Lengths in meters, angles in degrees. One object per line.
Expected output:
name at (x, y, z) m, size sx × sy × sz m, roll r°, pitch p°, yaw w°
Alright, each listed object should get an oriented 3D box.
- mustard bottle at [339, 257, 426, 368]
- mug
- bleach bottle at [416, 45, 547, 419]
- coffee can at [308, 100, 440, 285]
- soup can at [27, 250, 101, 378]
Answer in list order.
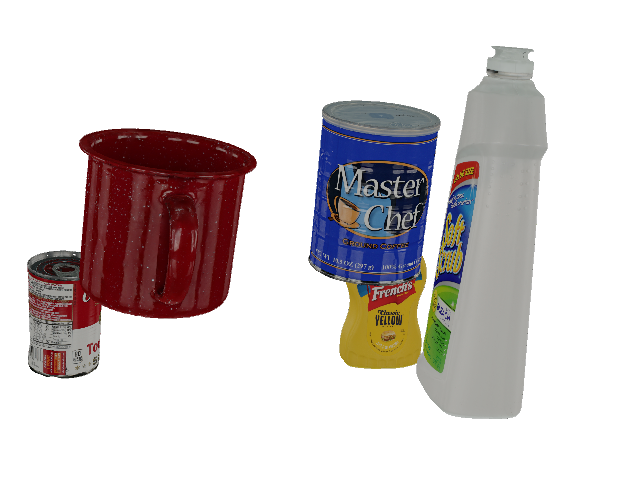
mustard bottle at (0.077, 0.054, 1.261) m, size 0.096 × 0.192 × 0.058 m, roll 1°, pitch 14°, yaw -13°
mug at (-0.081, -0.006, 0.560) m, size 0.093 × 0.081 × 0.117 m, roll 2°, pitch 18°, yaw -20°
bleach bottle at (0.117, -0.009, 0.747) m, size 0.068 × 0.251 × 0.102 m, roll 3°, pitch 14°, yaw -7°
coffee can at (0.046, -0.044, 0.941) m, size 0.103 × 0.140 × 0.103 m, roll 5°, pitch 19°, yaw -2°
soup can at (-0.238, 0.069, 0.992) m, size 0.068 × 0.102 × 0.068 m, roll 5°, pitch 19°, yaw -2°
